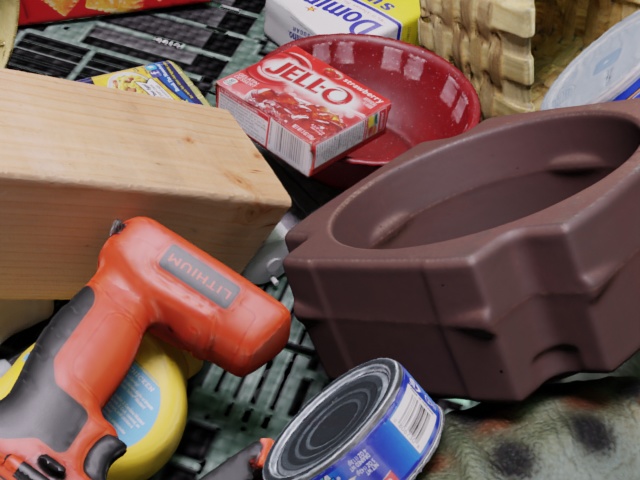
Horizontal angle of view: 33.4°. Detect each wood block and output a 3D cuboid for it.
[{"bbox_3d":[-0.131,-0.027,0.591,0.205,0.091,0.090,4,42,-46],"label":"wood block"}]

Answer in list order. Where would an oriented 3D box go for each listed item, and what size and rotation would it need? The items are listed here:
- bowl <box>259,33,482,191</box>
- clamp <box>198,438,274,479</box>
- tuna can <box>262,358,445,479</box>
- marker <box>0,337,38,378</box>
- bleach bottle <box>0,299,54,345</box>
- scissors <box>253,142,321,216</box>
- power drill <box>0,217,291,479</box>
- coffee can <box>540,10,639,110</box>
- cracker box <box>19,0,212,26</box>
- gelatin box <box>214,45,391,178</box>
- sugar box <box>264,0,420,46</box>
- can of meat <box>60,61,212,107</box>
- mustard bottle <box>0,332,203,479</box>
[{"bbox_3d":[0.029,-0.082,0.750,0.162,0.055,0.162,4,41,-3],"label":"bowl"},{"bbox_3d":[-0.043,0.189,0.495,0.164,0.036,0.209,23,46,6],"label":"clamp"},{"bbox_3d":[0.015,0.095,0.498,0.033,0.086,0.086,49,49,-12],"label":"tuna can"},{"bbox_3d":[-0.198,0.088,0.585,0.120,0.020,0.020,-30,57,-32],"label":"marker"},{"bbox_3d":[-0.232,0.058,0.566,0.250,0.068,0.103,-28,35,-36],"label":"bleach bottle"},{"bbox_3d":[-0.005,0.001,0.696,0.202,0.016,0.096,35,47,24],"label":"scissors"},{"bbox_3d":[-0.091,0.089,0.500,0.184,0.057,0.187,34,52,6],"label":"power drill"},{"bbox_3d":[0.223,-0.063,0.669,0.140,0.103,0.102,44,47,-13],"label":"coffee can"},{"bbox_3d":[-0.211,-0.254,0.880,0.213,0.072,0.164,-10,48,-16],"label":"cracker box"},{"bbox_3d":[-0.012,-0.085,0.682,0.089,0.030,0.073,36,49,29],"label":"gelatin box"},{"bbox_3d":[0.050,-0.192,0.872,0.175,0.048,0.093,-29,56,-32],"label":"sugar box"},{"bbox_3d":[-0.121,-0.074,0.727,0.083,0.057,0.102,-19,52,-27],"label":"can of meat"},{"bbox_3d":[-0.128,0.095,0.560,0.096,0.058,0.191,35,51,22],"label":"mustard bottle"}]
